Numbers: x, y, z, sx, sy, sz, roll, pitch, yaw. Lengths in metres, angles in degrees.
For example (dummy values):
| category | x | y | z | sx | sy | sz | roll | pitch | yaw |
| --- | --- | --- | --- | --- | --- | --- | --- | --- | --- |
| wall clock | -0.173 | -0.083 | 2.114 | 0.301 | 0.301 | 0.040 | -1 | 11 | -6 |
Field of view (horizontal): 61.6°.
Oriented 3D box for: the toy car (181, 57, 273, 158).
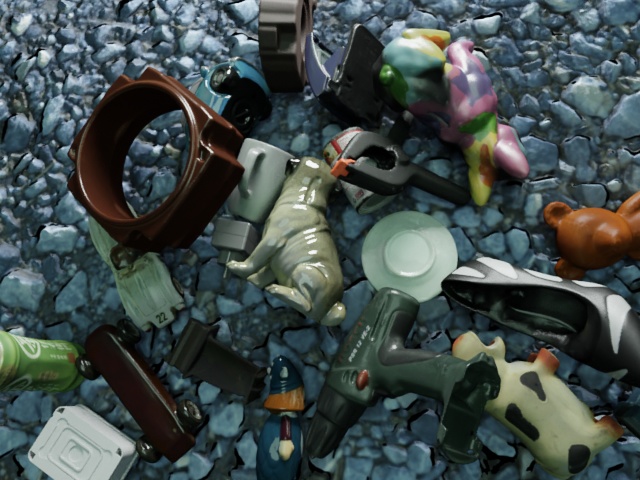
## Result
| category | x | y | z | sx | sy | sz | roll | pitch | yaw |
| --- | --- | --- | --- | --- | --- | --- | --- | --- | --- |
| toy car | -0.149 | -0.185 | 0.788 | 0.103 | 0.109 | 0.161 | 25 | 90 | 36 |

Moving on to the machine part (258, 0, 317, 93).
| category | x | y | z | sx | sy | sz | roll | pitch | yaw |
| --- | --- | --- | --- | --- | --- | --- | --- | --- | --- |
| machine part | -0.043 | -0.300 | 0.766 | 0.056 | 0.179 | 0.179 | 5 | 75 | 7 |

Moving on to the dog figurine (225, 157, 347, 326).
| category | x | y | z | sx | sy | sz | roll | pitch | yaw |
| --- | --- | --- | --- | --- | --- | --- | --- | --- | --- |
| dog figurine | -0.004 | -0.004 | 0.691 | 0.172 | 0.121 | 0.190 | 31 | 82 | 10 |

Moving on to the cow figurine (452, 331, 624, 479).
| category | x | y | z | sx | sy | sz | roll | pitch | yaw |
| --- | --- | --- | --- | --- | --- | --- | --- | --- | --- |
| cow figurine | 0.233 | 0.189 | 0.633 | 0.127 | 0.085 | 0.195 | -39 | 74 | -11 |

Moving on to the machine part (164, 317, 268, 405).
| category | x | y | z | sx | sy | sz | roll | pitch | yaw |
| --- | --- | --- | --- | --- | --- | --- | --- | --- | --- |
| machine part | -0.134 | 0.162 | 0.711 | 0.139 | 0.039 | 0.084 | 28 | 74 | 16 |

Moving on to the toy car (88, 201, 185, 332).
| category | x | y | z | sx | sy | sz | roll | pitch | yaw |
| --- | --- | --- | --- | --- | --- | --- | --- | --- | --- |
| toy car | -0.258 | 0.034 | 0.754 | 0.073 | 0.056 | 0.202 | -32 | 72 | -2 |

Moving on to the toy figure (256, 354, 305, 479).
| category | x | y | z | sx | sy | sz | roll | pitch | yaw |
| --- | --- | --- | --- | --- | --- | --- | --- | --- | --- |
| toy figure | -0.048 | 0.223 | 0.669 | 0.064 | 0.057 | 0.154 | -4 | 73 | 38 |

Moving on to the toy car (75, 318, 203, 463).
| category | x | y | z | sx | sy | sz | roll | pitch | yaw |
| --- | --- | --- | --- | --- | --- | --- | --- | --- | --- |
| toy car | -0.235 | 0.196 | 0.704 | 0.089 | 0.053 | 0.202 | -43 | 80 | -1 |

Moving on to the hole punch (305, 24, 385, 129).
| category | x | y | z | sx | sy | sz | roll | pitch | yaw |
| --- | --- | --- | --- | --- | --- | --- | --- | --- | --- |
| hole punch | 0.033 | -0.227 | 0.758 | 0.092 | 0.142 | 0.115 | 11 | 84 | 34 |

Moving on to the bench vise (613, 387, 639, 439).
| category | x | y | z | sx | sy | sz | roll | pitch | yaw |
| --- | --- | --- | --- | --- | --- | --- | --- | --- | --- |
| bench vise | 0.428 | 0.124 | 0.553 | 0.240 | 0.223 | 0.129 | -46 | 69 | -7 |

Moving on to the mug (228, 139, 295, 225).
| category | x | y | z | sx | sy | sz | roll | pitch | yaw |
| --- | --- | --- | --- | --- | --- | --- | --- | --- | --- |
| mug | -0.086 | -0.078 | 0.743 | 0.081 | 0.109 | 0.107 | 20 | 90 | 5 |

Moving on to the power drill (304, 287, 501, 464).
| category | x | y | z | sx | sy | sz | roll | pitch | yaw |
| --- | --- | --- | --- | --- | --- | --- | --- | --- | --- |
| power drill | 0.090 | 0.177 | 0.616 | 0.207 | 0.086 | 0.232 | 8 | 71 | 56 |

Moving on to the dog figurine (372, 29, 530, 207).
| category | x | y | z | sx | sy | sz | roll | pitch | yaw |
| --- | --- | --- | --- | --- | --- | --- | --- | --- | --- |
| dog figurine | 0.179 | -0.154 | 0.701 | 0.191 | 0.108 | 0.219 | -5 | 65 | -40 |

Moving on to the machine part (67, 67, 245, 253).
| category | x | y | z | sx | sy | sz | roll | pitch | yaw |
| --- | --- | --- | --- | --- | --- | --- | --- | --- | --- |
| machine part | -0.215 | -0.101 | 0.691 | 0.201 | 0.087 | 0.201 | 41 | 96 | 22 |

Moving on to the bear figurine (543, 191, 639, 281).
| category | x | y | z | sx | sy | sz | roll | pitch | yaw |
| --- | --- | --- | --- | --- | --- | --- | --- | --- | --- |
| bear figurine | 0.387 | -0.012 | 0.645 | 0.196 | 0.132 | 0.120 | -11 | 95 | -2 |

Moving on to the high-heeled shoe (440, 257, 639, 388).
| category | x | y | z | sx | sy | sz | roll | pitch | yaw |
| --- | --- | --- | --- | --- | --- | --- | --- | --- | --- |
| high-heeled shoe | 0.249 | 0.090 | 0.607 | 0.145 | 0.249 | 0.086 | -5 | 115 | -15 |
